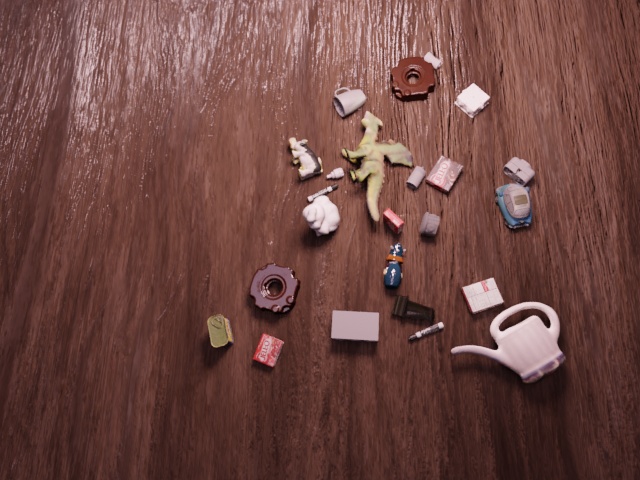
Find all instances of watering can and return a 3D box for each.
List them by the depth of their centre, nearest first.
[{"bbox_3d":[0.599,0.338,1.587,0.348,0.227,0.102,-29,-18,-5],"label":"watering can"}]

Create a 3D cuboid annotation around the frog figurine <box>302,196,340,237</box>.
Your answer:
[{"bbox_3d":[0.005,-0.089,1.761,0.123,0.139,0.157,4,-16,6],"label":"frog figurine"}]

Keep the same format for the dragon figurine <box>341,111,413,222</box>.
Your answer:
[{"bbox_3d":[0.219,-0.276,1.836,0.243,0.416,0.120,-19,-18,-9],"label":"dragon figurine"}]
